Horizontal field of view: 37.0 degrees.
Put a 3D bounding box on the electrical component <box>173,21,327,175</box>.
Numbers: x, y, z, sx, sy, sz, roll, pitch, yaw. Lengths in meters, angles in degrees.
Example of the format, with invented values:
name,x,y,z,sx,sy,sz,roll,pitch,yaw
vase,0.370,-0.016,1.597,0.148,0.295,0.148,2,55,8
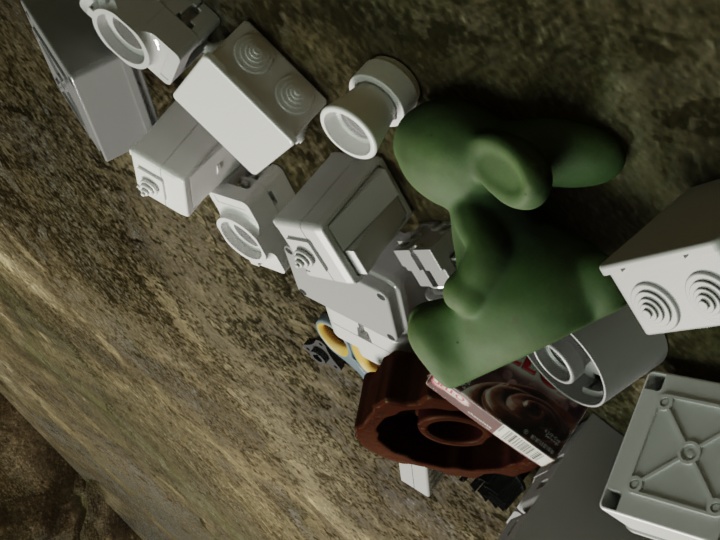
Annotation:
name,x,y,z,sx,sy,sz,roll,pitch,yaw
electrical component,-0.082,-0.128,0.801,0.100,0.048,0.100,44,155,-11

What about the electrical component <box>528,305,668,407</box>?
name,x,y,z,sx,sy,sz,roll,pitch,yaw
electrical component,0.161,0.048,0.773,0.099,0.064,0.099,45,161,21

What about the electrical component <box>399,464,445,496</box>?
name,x,y,z,sx,sy,sz,roll,pitch,yaw
electrical component,0.054,0.192,1.160,0.076,0.047,0.083,29,154,22

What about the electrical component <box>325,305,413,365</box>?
name,x,y,z,sx,sy,sz,roll,pitch,yaw
electrical component,0.021,0.045,0.947,0.095,0.053,0.059,26,152,27

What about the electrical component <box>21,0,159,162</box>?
name,x,y,z,sx,sy,sz,roll,pitch,yaw
electrical component,-0.219,-0.164,0.879,0.108,0.056,0.108,53,164,29

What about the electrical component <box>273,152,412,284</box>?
name,x,y,z,sx,sy,sz,roll,pitch,yaw
electrical component,-0.013,-0.035,0.806,0.061,0.096,0.061,11,143,44

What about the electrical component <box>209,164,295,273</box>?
name,x,y,z,sx,sy,sz,roll,pitch,yaw
electrical component,-0.087,-0.045,0.942,0.050,0.055,0.089,19,149,38

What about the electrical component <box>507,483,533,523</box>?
name,x,y,z,sx,sy,sz,roll,pitch,yaw
electrical component,0.236,0.262,1.010,0.186,0.060,0.105,33,155,13

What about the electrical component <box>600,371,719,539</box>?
name,x,y,z,sx,sy,sz,roll,pitch,yaw
electrical component,0.234,0.133,0.723,0.109,0.108,0.056,8,158,49

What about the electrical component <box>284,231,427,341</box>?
name,x,y,z,sx,sy,sz,roll,pitch,yaw
electrical component,0.000,0.000,0.895,0.113,0.057,0.078,26,153,27

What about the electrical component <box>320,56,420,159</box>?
name,x,y,z,sx,sy,sz,roll,pitch,yaw
electrical component,0.007,-0.107,0.704,0.045,0.055,0.045,31,154,17

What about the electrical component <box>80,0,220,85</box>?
name,x,y,z,sx,sy,sz,roll,pitch,yaw
electrical component,-0.159,-0.188,0.798,0.089,0.055,0.050,41,156,-5

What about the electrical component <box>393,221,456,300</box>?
name,x,y,z,sx,sy,sz,roll,pitch,yaw
electrical component,0.063,-0.004,0.815,0.066,0.048,0.055,0,127,55

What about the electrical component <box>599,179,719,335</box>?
name,x,y,z,sx,sy,sz,roll,pitch,yaw
electrical component,0.190,-0.011,0.562,0.048,0.100,0.100,57,153,-8

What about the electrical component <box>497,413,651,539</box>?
name,x,y,z,sx,sy,sz,roll,pitch,yaw
electrical component,0.175,0.227,0.881,0.105,0.186,0.060,38,156,3

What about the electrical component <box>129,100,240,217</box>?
name,x,y,z,sx,sy,sz,roll,pitch,yaw
electrical component,-0.144,-0.092,0.892,0.061,0.096,0.061,30,154,10
